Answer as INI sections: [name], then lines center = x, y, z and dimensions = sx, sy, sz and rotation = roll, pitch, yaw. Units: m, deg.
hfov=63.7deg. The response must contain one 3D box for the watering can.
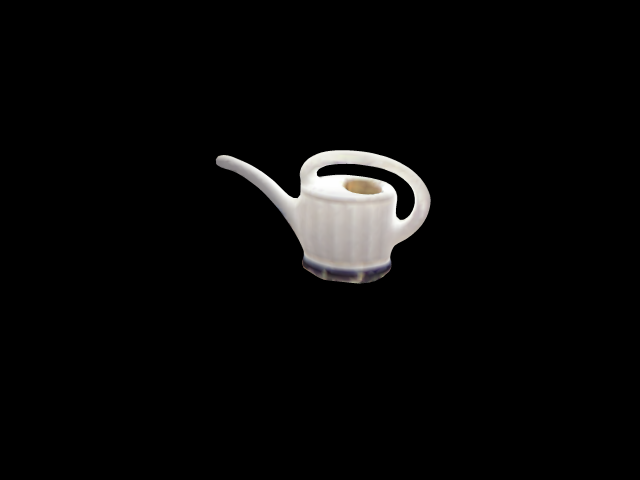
[watering can]
center = 0.003, -0.043, 0.850
dimensions = 0.348, 0.220, 0.106
rotation = 5, 26, 10
